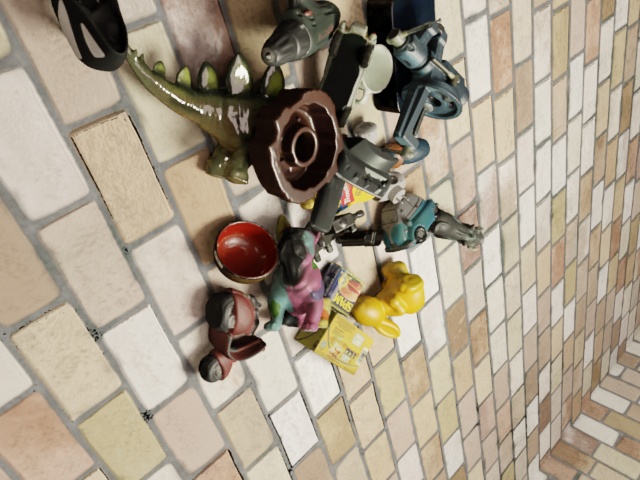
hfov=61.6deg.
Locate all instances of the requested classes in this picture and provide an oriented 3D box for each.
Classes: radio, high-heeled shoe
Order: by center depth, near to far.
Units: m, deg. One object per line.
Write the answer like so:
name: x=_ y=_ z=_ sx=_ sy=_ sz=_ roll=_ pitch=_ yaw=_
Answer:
high-heeled shoe: x=-0.279 y=-0.323 z=0.616 sx=0.086 sy=0.145 sz=0.248 roll=-23 pitch=122 yaw=-37
radio: x=0.167 y=-0.373 z=1.073 sx=0.131 sy=0.073 sz=0.229 roll=-28 pitch=122 yaw=-32

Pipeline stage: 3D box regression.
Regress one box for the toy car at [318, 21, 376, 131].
toy car: x=0.037 y=-0.280 z=0.943 sx=0.056 sy=0.073 sz=0.201 roll=-65 pitch=177 yaw=-56

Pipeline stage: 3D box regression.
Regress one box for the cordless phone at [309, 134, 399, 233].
cordless phone: x=0.057 y=-0.090 z=0.993 sx=0.146 sy=0.089 sz=0.184 roll=21 pitch=87 yaw=-43

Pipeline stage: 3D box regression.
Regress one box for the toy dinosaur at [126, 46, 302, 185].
toy dinosaur: x=-0.120 y=-0.187 z=0.858 sx=0.471 sy=0.105 sz=0.198 roll=7 pitch=95 yaw=-52

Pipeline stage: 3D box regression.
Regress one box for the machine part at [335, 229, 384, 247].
machine part: x=0.094 y=-0.003 z=1.144 sx=0.139 sy=0.084 sz=0.039 roll=-2 pitch=81 yaw=-64

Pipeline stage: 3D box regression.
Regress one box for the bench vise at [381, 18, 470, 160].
bench vise: x=0.186 y=-0.269 z=0.994 sx=0.223 sy=0.129 sz=0.240 roll=33 pitch=76 yaw=-48

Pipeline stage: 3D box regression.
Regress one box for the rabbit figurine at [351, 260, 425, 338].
rabbit figurine: x=0.148 y=0.147 z=1.253 sx=0.173 sy=0.122 sz=0.162 roll=-23 pitch=131 yaw=-20

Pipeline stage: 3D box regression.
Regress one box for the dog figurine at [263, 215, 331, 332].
dog figurine: x=-0.037 y=0.063 z=1.025 sx=0.191 sy=0.109 sz=0.219 roll=14 pitch=79 yaw=-75

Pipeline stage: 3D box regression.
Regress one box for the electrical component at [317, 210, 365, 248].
electrical component: x=0.034 y=-0.023 z=1.058 sx=0.102 sy=0.078 sz=0.045 roll=-28 pitch=100 yaw=-34

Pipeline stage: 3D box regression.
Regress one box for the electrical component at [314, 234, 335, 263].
electrical component: x=-0.002 y=-0.003 z=1.093 sx=0.063 sy=0.021 sz=0.093 roll=-37 pitch=129 yaw=-27

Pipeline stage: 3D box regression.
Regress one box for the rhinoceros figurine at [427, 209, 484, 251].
rhinoceros figurine: x=0.336 y=-0.030 z=1.341 sx=0.190 sy=0.112 sz=0.073 roll=20 pitch=90 yaw=-38

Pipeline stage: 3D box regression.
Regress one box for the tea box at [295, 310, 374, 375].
tea box: x=0.035 y=0.220 z=1.183 sx=0.098 sy=0.068 sz=0.169 roll=-57 pitch=134 yaw=-11

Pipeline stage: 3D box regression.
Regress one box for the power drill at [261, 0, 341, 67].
power drill: x=-0.041 y=-0.386 z=0.825 sx=0.232 sy=0.086 sz=0.207 roll=-44 pitch=123 yaw=-53

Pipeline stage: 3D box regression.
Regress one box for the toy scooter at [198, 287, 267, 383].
toy scooter: x=-0.148 y=0.169 z=0.986 sx=0.135 sy=0.075 sz=0.183 roll=-3 pitch=111 yaw=-43

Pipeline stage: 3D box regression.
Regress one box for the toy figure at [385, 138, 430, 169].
toy figure: x=0.172 y=-0.183 z=1.163 sx=0.154 sy=0.058 sz=0.064 roll=-19 pitch=113 yaw=-32

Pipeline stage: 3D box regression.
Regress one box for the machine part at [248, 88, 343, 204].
machine part: x=-0.036 y=-0.148 z=0.846 sx=0.179 sy=0.056 sz=0.179 roll=-22 pitch=119 yaw=-46

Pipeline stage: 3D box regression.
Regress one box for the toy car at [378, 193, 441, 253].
toy car: x=0.194 y=-0.052 z=1.207 sx=0.102 sy=0.109 sz=0.161 roll=52 pitch=59 yaw=-18
